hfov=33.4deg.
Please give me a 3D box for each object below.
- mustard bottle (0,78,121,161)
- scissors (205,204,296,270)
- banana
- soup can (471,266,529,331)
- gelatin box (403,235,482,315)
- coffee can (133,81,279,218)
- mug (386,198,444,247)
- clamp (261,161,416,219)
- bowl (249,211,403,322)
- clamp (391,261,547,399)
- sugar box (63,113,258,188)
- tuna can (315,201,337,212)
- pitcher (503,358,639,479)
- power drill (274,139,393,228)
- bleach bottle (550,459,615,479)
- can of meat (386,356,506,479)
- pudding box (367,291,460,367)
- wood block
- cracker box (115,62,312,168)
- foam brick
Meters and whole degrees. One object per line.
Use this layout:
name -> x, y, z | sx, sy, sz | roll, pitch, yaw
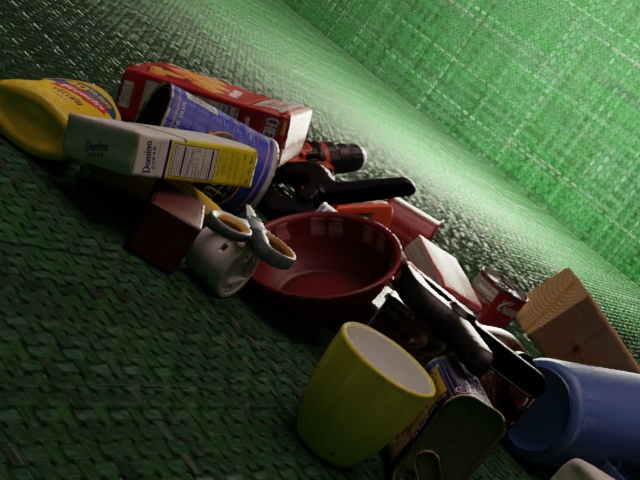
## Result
mustard bottle -> -0.253, -0.127, 1.080 | 0.096, 0.058, 0.191 | 32, 14, 3
scissors -> -0.078, -0.019, 1.011 | 0.096, 0.016, 0.202 | 26, 9, -26
banana -> -0.168, -0.048, 1.073 | 0.197, 0.037, 0.070 | 23, 33, -39
soup can -> 0.197, 0.093, 1.308 | 0.068, 0.102, 0.068 | 33, 14, -10
gelatin box -> 0.140, 0.044, 1.216 | 0.073, 0.030, 0.089 | 30, 26, -39
coffee can -> -0.131, -0.096, 1.170 | 0.140, 0.103, 0.103 | 28, 16, -26
mug -> 0.108, -0.003, 1.461 | 0.081, 0.093, 0.117 | 31, 34, 5
clamp -> 0.003, -0.052, 1.300 | 0.210, 0.164, 0.036 | 37, -21, 41
bowl -> 0.001, 0.033, 1.061 | 0.162, 0.055, 0.162 | -1, 32, 0
clamp -> 0.118, 0.076, 0.941 | 0.172, 0.039, 0.120 | 40, 3, 31
sugar box -> -0.148, -0.083, 1.013 | 0.093, 0.048, 0.175 | 18, 11, 33
tuna can -> -0.008, 0.001, 1.169 | 0.034, 0.086, 0.086 | 37, 14, 2
pitcher -> 0.309, 0.208, 1.163 | 0.242, 0.145, 0.149 | 17, -5, -41
power drill -> 0.017, -0.071, 1.419 | 0.184, 0.057, 0.188 | -8, 37, -30
bleach bottle -> 0.329, 0.296, 1.036 | 0.250, 0.068, 0.103 | 30, 16, -30
can of meat -> 0.098, 0.156, 0.882 | 0.057, 0.102, 0.084 | 32, 12, -14
pudding box -> 0.089, 0.116, 1.012 | 0.113, 0.090, 0.039 | 36, 14, 6
wood block -> 0.335, 0.150, 1.328 | 0.206, 0.091, 0.090 | 53, 8, -20
cracker box -> -0.129, -0.162, 1.338 | 0.214, 0.072, 0.164 | 18, 13, 5
foam brick -> -0.142, -0.013, 0.979 | 0.051, 0.053, 0.078 | 31, 15, -13
